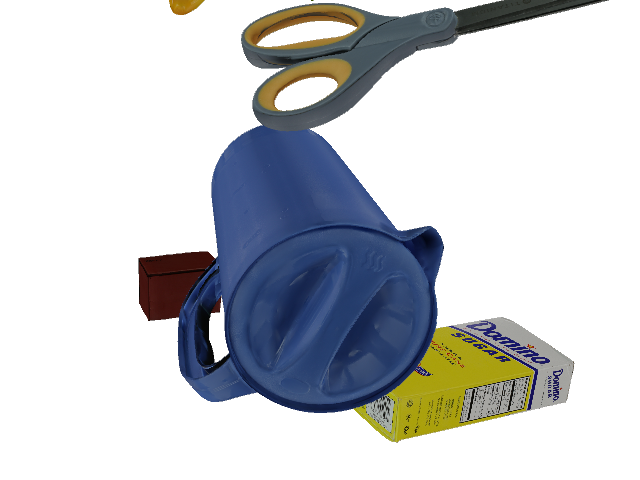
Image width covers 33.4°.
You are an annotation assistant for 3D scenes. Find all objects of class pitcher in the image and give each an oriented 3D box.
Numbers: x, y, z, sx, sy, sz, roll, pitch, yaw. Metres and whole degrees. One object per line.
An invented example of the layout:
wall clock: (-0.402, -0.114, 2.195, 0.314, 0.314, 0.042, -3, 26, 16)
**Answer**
pitcher: (-0.022, 0.009, 0.754, 0.149, 0.145, 0.243, 6, 23, -14)

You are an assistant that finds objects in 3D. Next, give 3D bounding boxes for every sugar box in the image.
sugar box: (0.107, 0.107, 0.859, 0.175, 0.048, 0.093, -10, 27, -30)

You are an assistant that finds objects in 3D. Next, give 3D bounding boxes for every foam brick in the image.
foam brick: (-0.146, 0.046, 1.103, 0.078, 0.051, 0.053, -6, 20, -19)

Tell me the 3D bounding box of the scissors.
scissors: (0.049, -0.094, 0.539, 0.202, 0.096, 0.016, 2, -37, 21)

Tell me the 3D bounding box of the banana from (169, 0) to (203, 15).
banana: (-0.080, -0.253, 1.012, 0.197, 0.070, 0.037, -22, -27, -46)
